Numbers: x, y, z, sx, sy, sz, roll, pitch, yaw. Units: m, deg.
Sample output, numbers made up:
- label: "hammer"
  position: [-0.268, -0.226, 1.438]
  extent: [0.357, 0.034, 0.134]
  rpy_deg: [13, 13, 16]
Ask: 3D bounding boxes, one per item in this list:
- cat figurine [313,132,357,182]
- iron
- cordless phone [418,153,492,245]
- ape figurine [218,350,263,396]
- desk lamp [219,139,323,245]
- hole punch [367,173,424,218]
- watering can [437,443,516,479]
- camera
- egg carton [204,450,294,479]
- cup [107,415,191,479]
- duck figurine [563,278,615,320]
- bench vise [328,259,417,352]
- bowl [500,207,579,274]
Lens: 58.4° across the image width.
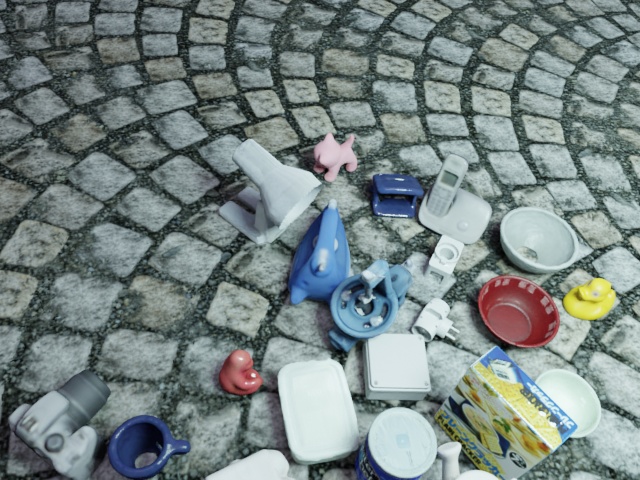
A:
- label: "cat figurine"
  position: [0.032, -0.197, 1.298]
  extent: [0.128, 0.118, 0.067]
  rpy_deg: [-33, 63, -28]
- label: "iron"
  position: [0.010, 0.004, 1.127]
  extent: [0.118, 0.141, 0.258]
  rpy_deg: [9, 52, -1]
- label: "cordless phone"
  position: [0.298, -0.089, 1.210]
  extent: [0.147, 0.185, 0.094]
  rpy_deg: [24, 54, 11]
- label: "ape figurine"
  position: [-0.136, 0.219, 0.974]
  extent: [0.076, 0.092, 0.077]
  rpy_deg: [-10, 55, -15]
- label: "desk lamp"
  position: [-0.104, -0.087, 1.134]
  extent: [0.203, 0.213, 0.118]
  rpy_deg: [35, 56, 18]
- label: "hole punch"
  position: [0.166, -0.113, 1.269]
  extent: [0.108, 0.091, 0.101]
  rpy_deg: [3, 53, -6]
- label: "watering can"
  position: [0.224, 0.385, 0.834]
  extent: [0.172, 0.194, 0.101]
  rpy_deg: [39, 58, 21]
- label: "camera"
  position: [-0.386, 0.276, 0.890]
  extent: [0.143, 0.101, 0.137]
  rpy_deg: [31, 55, 15]
- label: "egg carton"
  position: [-0.109, 0.386, 0.865]
  extent: [0.150, 0.069, 0.107]
  rpy_deg: [-20, 58, -21]
- label: "cup"
  position: [-0.254, 0.326, 0.874]
  extent: [0.118, 0.095, 0.091]
  rpy_deg: [1, 53, -7]
- label: "duck figurine"
  position: [0.555, 0.110, 1.157]
  extent: [0.105, 0.086, 0.077]
  rpy_deg: [-7, 54, -13]
- label: "bench vise"
  position: [0.097, 0.082, 1.030]
  extent: [0.121, 0.220, 0.208]
  rpy_deg: [25, 54, 11]
- label: "bowl"
  position: [0.457, 0.013, 1.225]
  extent: [0.167, 0.075, 0.167]
  rpy_deg: [4, 53, -5]
